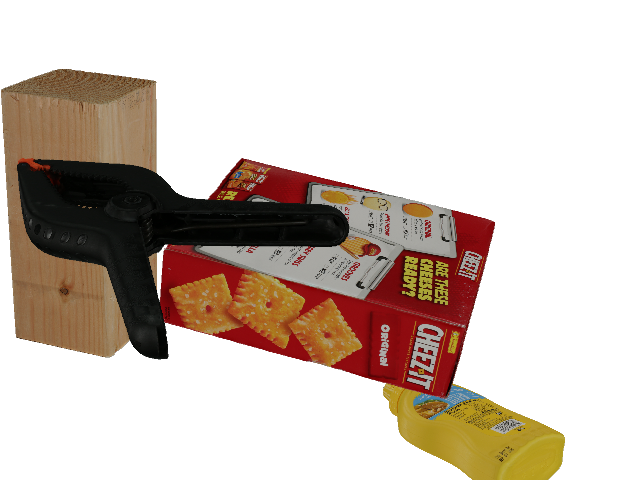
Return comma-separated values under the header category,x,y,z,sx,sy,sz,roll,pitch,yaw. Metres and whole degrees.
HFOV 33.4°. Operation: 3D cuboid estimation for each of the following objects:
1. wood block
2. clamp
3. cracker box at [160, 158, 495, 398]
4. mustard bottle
category,x,y,z,sx,sy,sz,roll,pitch,yaw
wood block,-0.189,-0.024,0.854,0.091,0.206,0.090,10,22,16
clamp,-0.099,-0.010,0.635,0.210,0.036,0.164,27,38,37
cracker box,0.010,0.023,0.793,0.214,0.072,0.164,15,30,9
mustard bottle,0.132,0.178,1.029,0.096,0.058,0.192,-15,25,-38
